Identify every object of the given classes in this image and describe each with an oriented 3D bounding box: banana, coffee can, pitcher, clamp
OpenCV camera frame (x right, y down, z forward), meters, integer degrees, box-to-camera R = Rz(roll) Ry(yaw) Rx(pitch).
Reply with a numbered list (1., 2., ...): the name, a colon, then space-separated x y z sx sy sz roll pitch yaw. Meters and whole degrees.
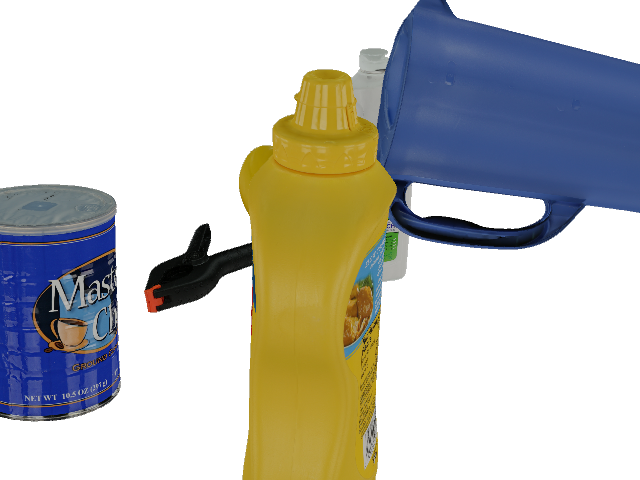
1. banana: -0.034 -0.037 0.919 0.069 0.037 0.198 -3 33 -7
2. coffee can: -0.194 0.041 0.750 0.103 0.140 0.103 2 18 -1
3. pitcher: 0.164 -0.081 0.815 0.242 0.149 0.145 11 43 -4
4. clamp: -0.128 0.031 1.212 0.120 0.039 0.171 0 30 30

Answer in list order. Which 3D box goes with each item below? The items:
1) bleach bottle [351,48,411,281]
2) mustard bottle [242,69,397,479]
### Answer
1. bleach bottle: 0.047 -0.079 1.143 0.102 0.251 0.068 -3 25 -5
2. mustard bottle: -0.001 0.025 0.440 0.058 0.192 0.096 8 25 11
